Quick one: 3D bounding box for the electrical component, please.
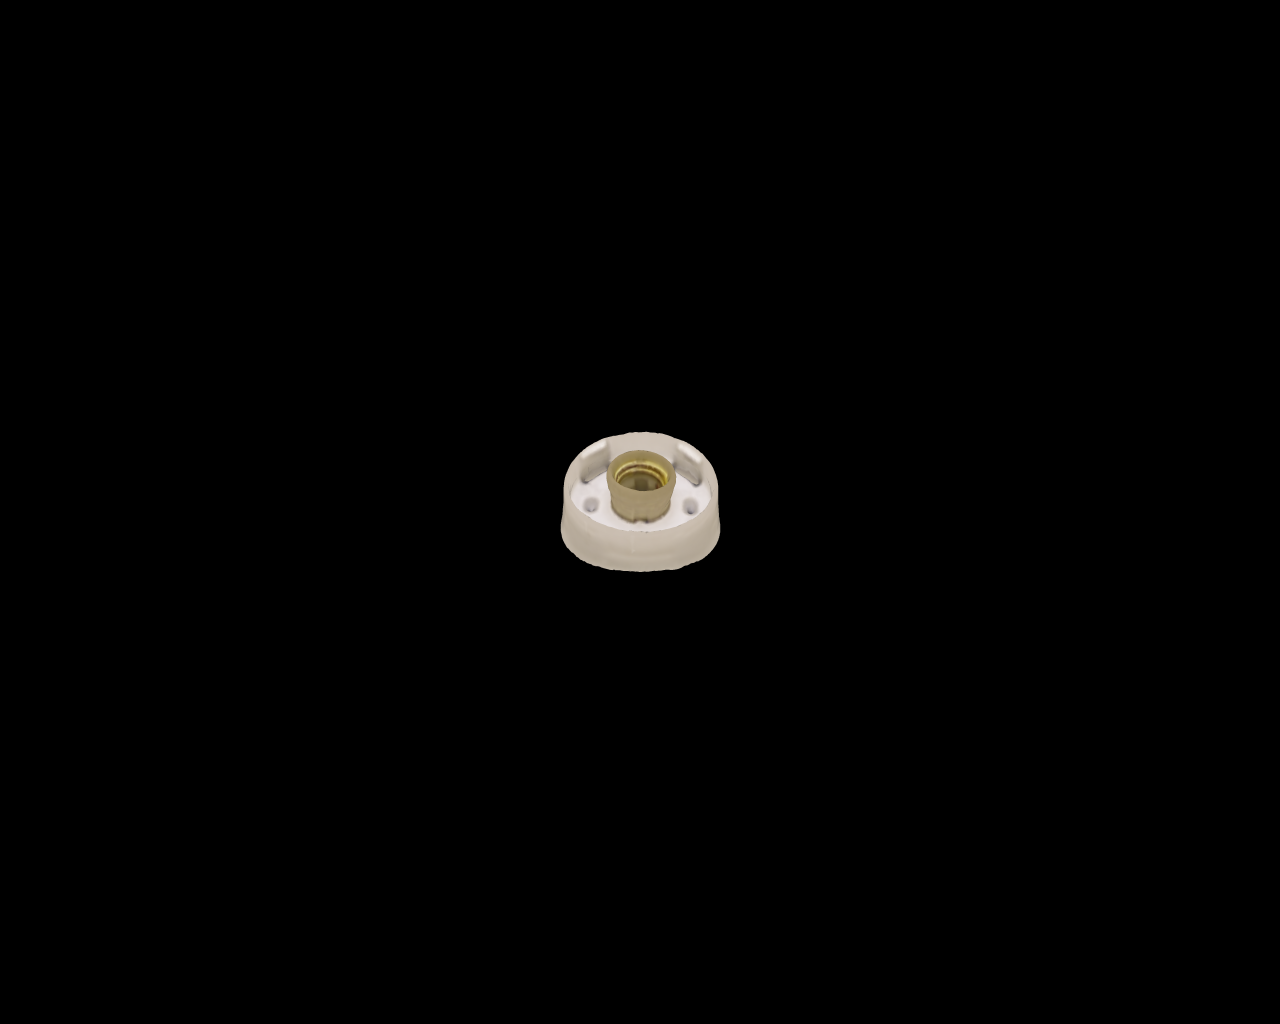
[{"bbox_3d":[0.001,-0.003,0.650,0.099,0.064,0.099,0,45,0],"label":"electrical component"}]
